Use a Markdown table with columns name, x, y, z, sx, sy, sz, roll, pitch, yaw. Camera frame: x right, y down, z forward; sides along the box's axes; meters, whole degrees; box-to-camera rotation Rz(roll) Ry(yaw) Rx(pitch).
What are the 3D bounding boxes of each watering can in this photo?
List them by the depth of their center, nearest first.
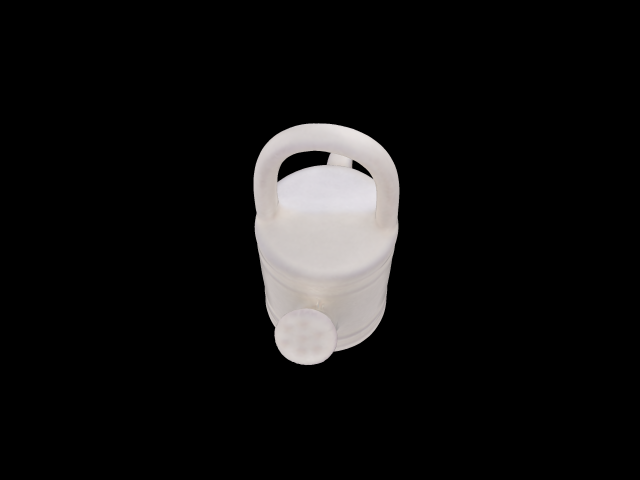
| name | x | y | z | sx | sy | sz | roll | pitch | yaw |
| --- | --- | --- | --- | --- | --- | --- | --- | --- | --- |
| watering can | 0.006 | 0.002 | 0.400 | 0.101 | 0.194 | 0.172 | -11 | 56 | -7 |
